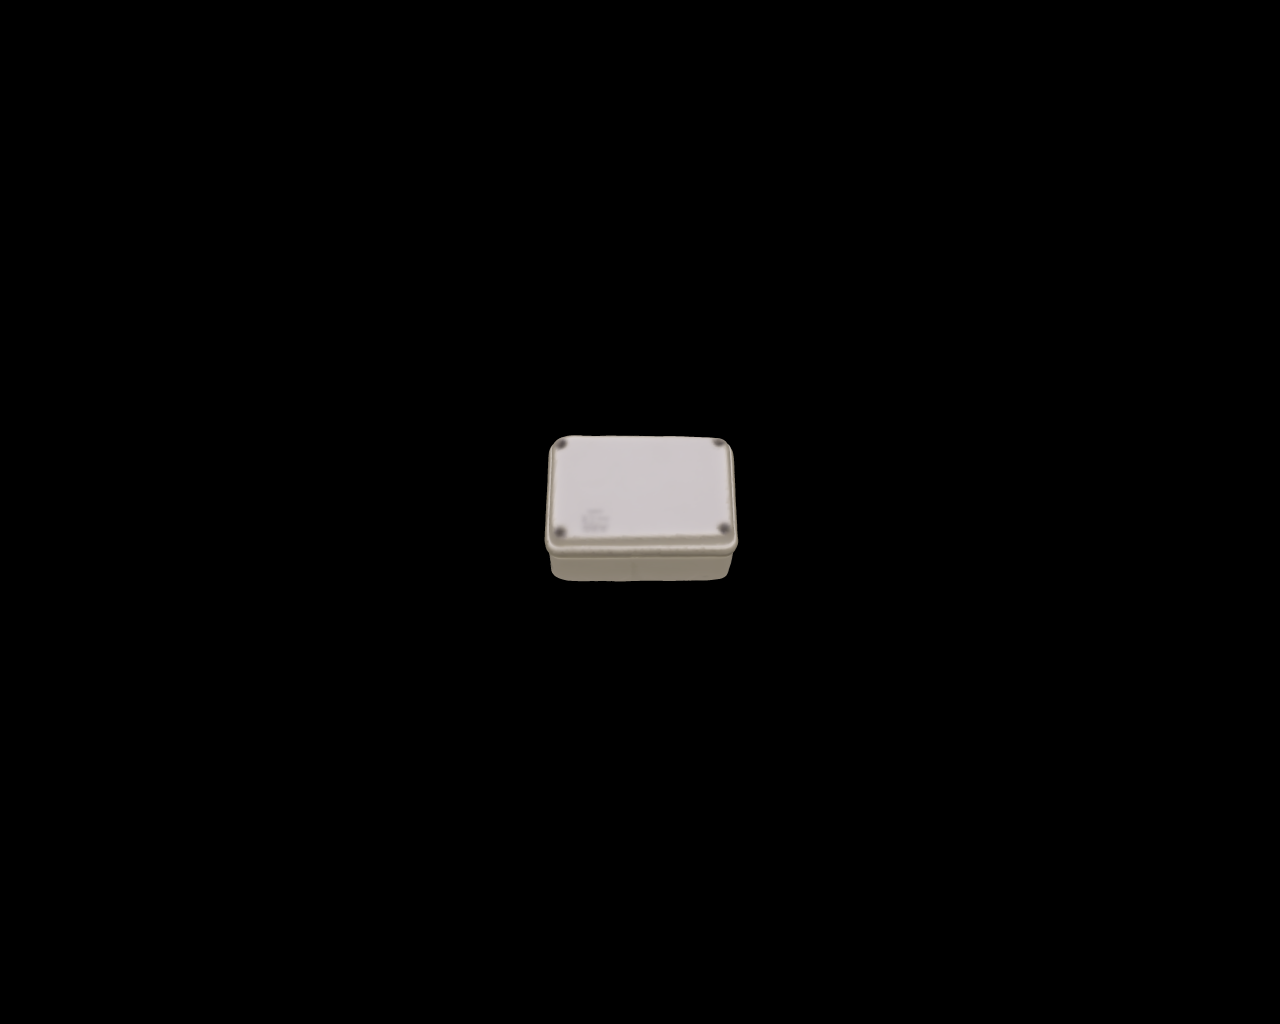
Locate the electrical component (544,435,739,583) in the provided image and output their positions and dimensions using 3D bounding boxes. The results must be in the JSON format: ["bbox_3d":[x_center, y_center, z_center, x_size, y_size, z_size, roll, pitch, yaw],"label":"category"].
[{"bbox_3d":[0.001,-0.003,0.650,0.113,0.078,0.057,0,-28,0],"label":"electrical component"}]
